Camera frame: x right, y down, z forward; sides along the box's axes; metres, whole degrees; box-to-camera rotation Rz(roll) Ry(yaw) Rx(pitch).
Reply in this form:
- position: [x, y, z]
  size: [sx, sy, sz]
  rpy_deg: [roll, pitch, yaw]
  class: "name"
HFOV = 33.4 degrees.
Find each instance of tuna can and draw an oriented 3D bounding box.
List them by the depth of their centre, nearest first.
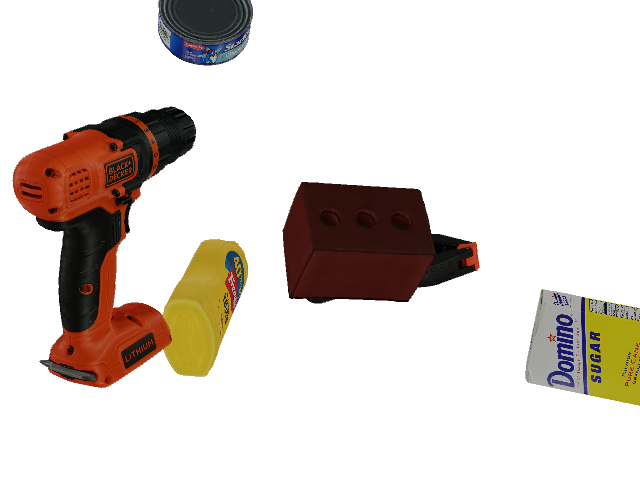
- position: [-0.106, -0.202, 0.978]
  size: [0.086, 0.086, 0.034]
  rpy_deg: [0, -32, -11]
  class: "tuna can"

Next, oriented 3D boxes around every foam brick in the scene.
- position: [0.021, 0.002, 0.643]
  size: [0.078, 0.053, 0.051]
  rpy_deg: [2, -36, -16]
  class: "foam brick"

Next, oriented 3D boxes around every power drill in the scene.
- position: [-0.152, 0.001, 0.800]
  size: [0.057, 0.188, 0.184]
  rpy_deg: [11, 23, 27]
  class: "power drill"

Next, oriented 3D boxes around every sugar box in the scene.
- position: [0.300, 0.113, 1.066]
  size: [0.176, 0.093, 0.048]
  rpy_deg: [9, 22, 8]
  class: "sugar box"

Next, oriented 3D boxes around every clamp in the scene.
- position: [0.067, 0.026, 1.052]
  size: [0.172, 0.039, 0.120]
  rpy_deg: [-2, 33, 25]
  class: "clamp"

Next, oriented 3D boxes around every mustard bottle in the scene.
- position: [-0.117, 0.054, 1.138]
  size: [0.058, 0.096, 0.191]
  rpy_deg: [2, 29, 9]
  class: "mustard bottle"
